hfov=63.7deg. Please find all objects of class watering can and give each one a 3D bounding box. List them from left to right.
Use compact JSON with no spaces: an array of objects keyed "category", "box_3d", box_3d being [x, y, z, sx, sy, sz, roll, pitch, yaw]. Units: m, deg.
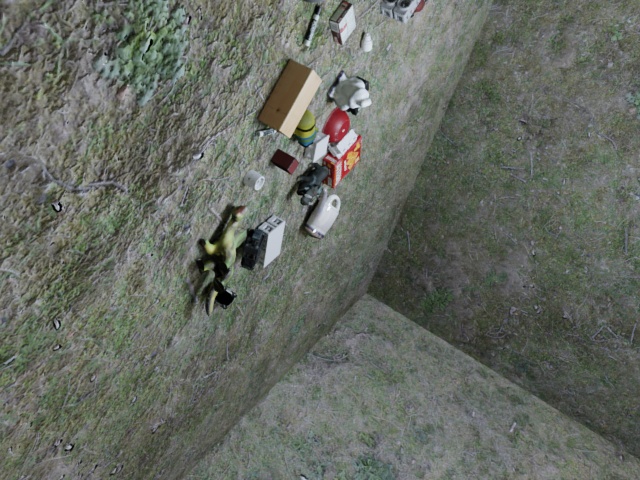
[{"category":"watering can","box_3d":[0.007,-0.117,2.326,0.225,0.105,0.345,-58,163,-1]}]

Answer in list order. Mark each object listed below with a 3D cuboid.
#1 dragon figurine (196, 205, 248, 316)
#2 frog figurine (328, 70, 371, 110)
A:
[{"category":"dragon figurine","box_3d":[-0.307,0.052,1.749,0.248,0.122,0.401,-51,163,-50]},{"category":"frog figurine","box_3d":[0.126,-0.534,1.904,0.139,0.160,0.120,-52,162,-24]}]
